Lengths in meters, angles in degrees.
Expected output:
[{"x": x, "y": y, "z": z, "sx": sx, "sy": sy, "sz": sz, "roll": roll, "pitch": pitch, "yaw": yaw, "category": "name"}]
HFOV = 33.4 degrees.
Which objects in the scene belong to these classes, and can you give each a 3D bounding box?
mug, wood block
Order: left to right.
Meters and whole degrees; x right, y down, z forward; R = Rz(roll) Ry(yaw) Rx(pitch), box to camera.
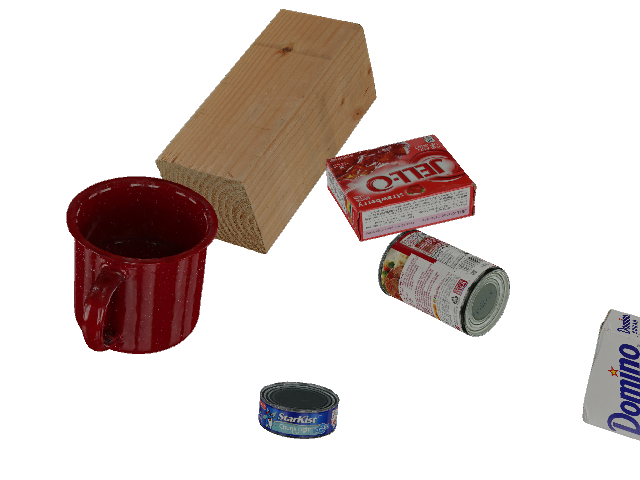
[{"x": -0.118, "y": 0.024, "z": 0.671, "sx": 0.093, "sy": 0.081, "sz": 0.117, "roll": 15, "pitch": 36, "yaw": 6, "category": "mug"}, {"x": -0.041, "y": -0.100, "z": 0.935, "sx": 0.091, "sy": 0.205, "sz": 0.090, "roll": 17, "pitch": -35, "yaw": 26, "category": "wood block"}]

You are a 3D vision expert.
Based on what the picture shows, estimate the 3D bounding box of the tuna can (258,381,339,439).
[{"x": -0.024, "y": 0.182, "z": 1.147, "sx": 0.086, "sy": 0.034, "sz": 0.086, "roll": 5, "pitch": 12, "yaw": -1, "category": "tuna can"}]

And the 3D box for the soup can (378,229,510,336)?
[{"x": 0.113, "y": 0.038, "z": 0.973, "sx": 0.102, "sy": 0.068, "sz": 0.068, "roll": 26, "pitch": 17, "yaw": 39, "category": "soup can"}]

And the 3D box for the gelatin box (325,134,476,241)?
[{"x": 0.056, "y": -0.039, "z": 0.762, "sx": 0.089, "sy": 0.030, "sz": 0.073, "roll": -14, "pitch": 37, "yaw": -11, "category": "gelatin box"}]

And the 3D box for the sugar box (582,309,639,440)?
[{"x": 0.301, "y": 0.124, "z": 0.837, "sx": 0.176, "sy": 0.093, "sz": 0.048, "roll": 14, "pitch": 27, "yaw": 21, "category": "sugar box"}]
